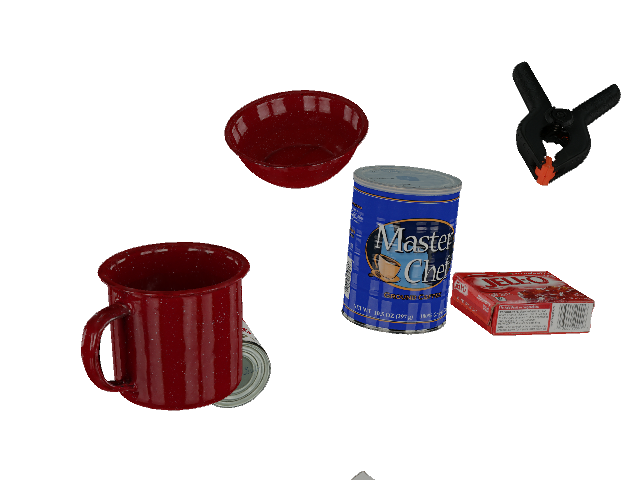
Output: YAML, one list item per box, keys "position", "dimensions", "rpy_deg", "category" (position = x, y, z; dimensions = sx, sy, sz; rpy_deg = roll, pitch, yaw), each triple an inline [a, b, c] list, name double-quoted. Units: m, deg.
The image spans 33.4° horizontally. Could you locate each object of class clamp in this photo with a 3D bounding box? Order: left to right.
- position: [0.247, -0.131, 1.157]
  dimensions: [0.120, 0.039, 0.171]
  rpy_deg: [19, 49, 18]
  category: "clamp"

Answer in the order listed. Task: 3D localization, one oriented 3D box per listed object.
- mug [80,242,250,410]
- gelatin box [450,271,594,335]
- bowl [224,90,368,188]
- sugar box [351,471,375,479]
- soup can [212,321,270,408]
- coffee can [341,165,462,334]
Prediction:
- position: [-0.098, 0.057, 0.662]
  dimensions: [0.093, 0.081, 0.117]
  rpy_deg: [14, 23, 36]
  category: "mug"
- position: [0.157, 0.048, 0.839]
  dimensions: [0.089, 0.030, 0.073]
  rpy_deg: [0, 16, -19]
  category: "gelatin box"
- position: [-0.026, -0.107, 1.206]
  dimensions: [0.162, 0.055, 0.162]
  rpy_deg: [-3, 38, 2]
  category: "bowl"
- position: [0.081, 0.258, 0.809]
  dimensions: [0.048, 0.093, 0.176]
  rpy_deg: [-33, 37, -28]
  category: "sugar box"
- position: [-0.092, 0.095, 0.947]
  dimensions: [0.068, 0.068, 0.102]
  rpy_deg: [0, 24, -25]
  category: "soup can"
- position: [0.077, 0.007, 1.022]
  dimensions: [0.103, 0.140, 0.103]
  rpy_deg: [4, 15, -1]
  category: "coffee can"
